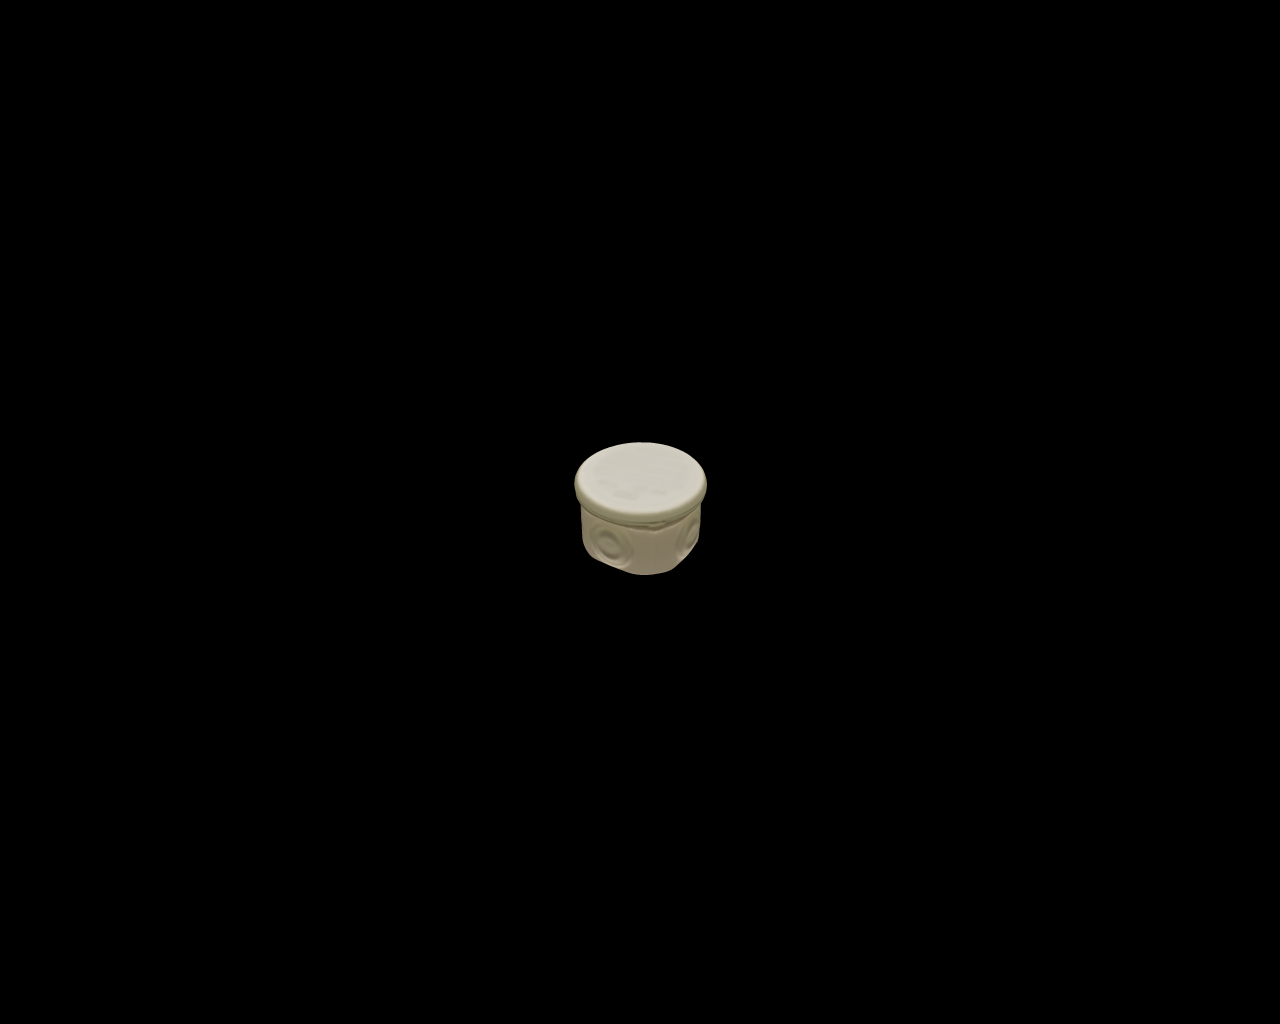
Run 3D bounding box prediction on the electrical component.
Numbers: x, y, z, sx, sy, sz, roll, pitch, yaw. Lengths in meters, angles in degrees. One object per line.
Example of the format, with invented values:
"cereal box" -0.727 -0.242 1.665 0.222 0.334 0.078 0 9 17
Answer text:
"electrical component" 0.001 -0.003 0.650 0.080 0.050 0.080 0 36 0
